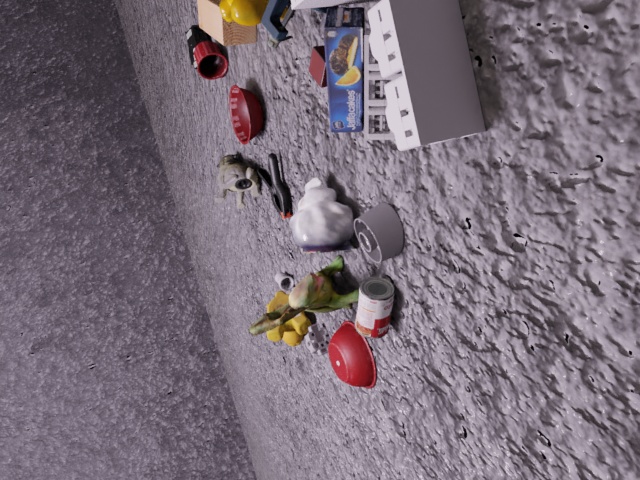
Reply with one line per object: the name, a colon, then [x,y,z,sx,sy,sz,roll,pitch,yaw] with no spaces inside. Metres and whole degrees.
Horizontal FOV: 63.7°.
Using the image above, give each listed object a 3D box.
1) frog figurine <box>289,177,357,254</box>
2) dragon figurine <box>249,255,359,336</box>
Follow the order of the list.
frog figurine: [0.003,-0.053,1.060,0.137,0.123,0.160,-8,88,33]
dragon figurine: [-0.053,0.144,1.145,0.123,0.245,0.403,63,152,13]
